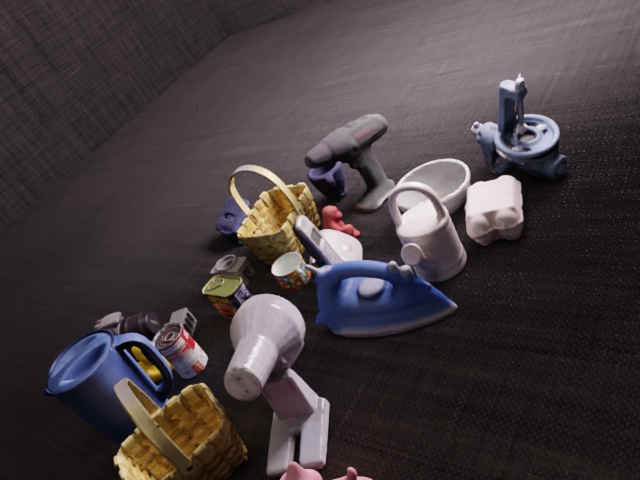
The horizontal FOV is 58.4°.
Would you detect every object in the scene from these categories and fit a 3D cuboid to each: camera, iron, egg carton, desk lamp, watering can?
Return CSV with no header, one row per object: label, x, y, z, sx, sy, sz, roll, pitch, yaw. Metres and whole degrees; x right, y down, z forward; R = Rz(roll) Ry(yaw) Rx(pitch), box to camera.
camera,-0.444,0.219,1.310,0.136,0.101,0.143,-24,32,11
iron,0.098,0.084,1.008,0.257,0.142,0.119,-9,38,32
egg carton,0.329,-0.058,1.082,0.107,0.070,0.150,-14,36,26
desk lamp,-0.069,0.218,0.891,0.117,0.214,0.203,-20,33,17
watering can,0.187,-0.018,1.025,0.100,0.194,0.172,-23,33,13

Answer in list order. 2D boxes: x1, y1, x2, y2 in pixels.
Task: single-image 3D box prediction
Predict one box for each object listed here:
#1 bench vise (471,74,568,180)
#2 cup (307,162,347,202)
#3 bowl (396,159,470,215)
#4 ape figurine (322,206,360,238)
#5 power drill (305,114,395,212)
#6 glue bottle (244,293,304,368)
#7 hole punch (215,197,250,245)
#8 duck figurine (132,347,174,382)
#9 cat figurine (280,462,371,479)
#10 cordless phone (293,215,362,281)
bench vise,0.367,-0.218,1.129,0.206,0.220,0.122,6,47,44
cup,0.031,-0.138,1.416,0.091,0.095,0.117,-29,32,2
bowl,0.241,-0.092,1.197,0.167,0.075,0.167,-21,33,15
ape figurine,0.035,-0.037,1.275,0.076,0.092,0.077,-27,32,6
power drill,0.086,-0.172,1.309,0.230,0.209,0.075,-46,35,-23
glue bottle,-0.092,0.158,1.032,0.037,0.173,0.078,-2,42,38
hole punch,-0.223,-0.052,1.511,0.108,0.091,0.101,12,51,48
duck figurine,-0.364,0.250,1.214,0.104,0.086,0.077,-26,32,8
cat figurine,0.000,0.335,0.763,0.127,0.118,0.067,-22,33,13
cordless phone,0.011,0.004,1.150,0.094,0.185,0.147,-19,34,19
